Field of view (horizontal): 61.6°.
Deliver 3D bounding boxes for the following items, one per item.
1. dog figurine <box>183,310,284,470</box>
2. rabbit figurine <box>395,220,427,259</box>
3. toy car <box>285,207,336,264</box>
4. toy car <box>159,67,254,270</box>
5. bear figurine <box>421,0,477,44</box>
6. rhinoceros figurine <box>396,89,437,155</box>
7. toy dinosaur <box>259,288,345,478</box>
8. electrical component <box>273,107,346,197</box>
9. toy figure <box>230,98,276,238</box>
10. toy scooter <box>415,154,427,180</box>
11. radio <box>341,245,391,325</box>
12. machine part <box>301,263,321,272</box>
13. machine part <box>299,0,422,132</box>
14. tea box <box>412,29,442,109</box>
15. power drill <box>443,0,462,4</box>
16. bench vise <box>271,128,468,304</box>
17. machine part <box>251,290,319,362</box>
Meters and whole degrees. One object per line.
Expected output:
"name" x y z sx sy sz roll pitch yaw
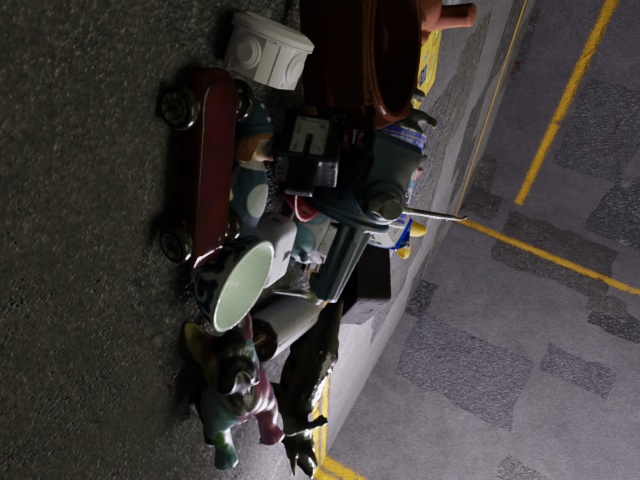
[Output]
"dog figurine" -0.128 0.186 0.748 0.108 0.192 0.219 -16 112 -18
"rabbit figurine" 0.130 -0.030 1.113 0.122 0.162 0.173 -50 165 -12
"toy car" -0.002 -0.003 0.865 0.109 0.103 0.161 -62 161 -8
"toy car" -0.115 -0.066 0.524 0.089 0.053 0.202 -34 141 -52
"bear figurine" 0.143 -0.341 0.804 0.196 0.132 0.120 -53 130 -46
"rhinoceros figurine" 0.137 -0.200 0.926 0.073 0.112 0.190 -49 -146 44
"toy dinosaur" -0.019 0.241 1.016 0.192 0.131 0.404 -155 -99 -75
"electrical component" -0.013 -0.087 0.588 0.047 0.075 0.119 93 2 -59
"toy figure" -0.081 -0.080 0.604 0.064 0.058 0.154 -83 -171 -71
"toy scooter" 0.150 -0.146 1.120 0.135 0.075 0.184 -56 -162 16
"radio" 0.082 0.093 1.119 0.229 0.073 0.131 115 -24 -66
"machine part" 0.008 0.014 1.026 0.139 0.039 0.084 -19 127 -65
"machine part" 0.058 -0.241 0.653 0.201 0.087 0.201 -37 131 -57
"tea box" 0.170 -0.328 0.984 0.098 0.068 0.169 -59 163 -20
"power drill" 0.264 -0.533 0.964 0.231 0.086 0.207 83 32 -63
"bench vise" 0.040 -0.017 0.663 0.240 0.129 0.224 -67 -152 15
"machine part" -0.067 0.142 0.912 0.243 0.079 0.079 -27 139 -64
